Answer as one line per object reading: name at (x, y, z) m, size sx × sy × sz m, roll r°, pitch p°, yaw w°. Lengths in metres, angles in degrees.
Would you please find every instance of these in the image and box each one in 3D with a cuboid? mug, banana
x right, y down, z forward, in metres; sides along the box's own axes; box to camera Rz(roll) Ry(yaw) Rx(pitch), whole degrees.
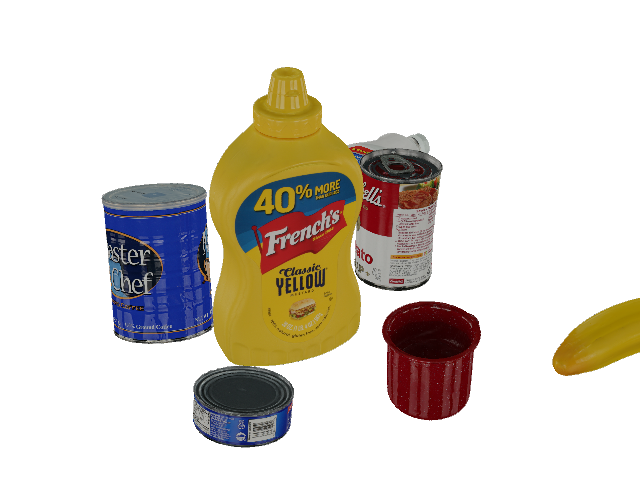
mug at (0.114, 0.113, 1.038) m, size 0.093 × 0.081 × 0.117 m, roll 26°, pitch 43°, yaw 35°
banana at (0.258, 0.065, 0.762) m, size 0.197 × 0.037 × 0.069 m, roll -2°, pitch 33°, yaw -2°

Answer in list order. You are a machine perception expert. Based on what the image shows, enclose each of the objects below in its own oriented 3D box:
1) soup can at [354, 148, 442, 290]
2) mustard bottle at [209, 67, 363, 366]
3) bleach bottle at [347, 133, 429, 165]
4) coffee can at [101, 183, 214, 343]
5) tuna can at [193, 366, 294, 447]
soup can at (0.064, -0.018, 0.892) m, size 0.068 × 0.102 × 0.068 m, roll 2°, pitch 27°, yaw -1°
mustard bottle at (-0.020, -0.015, 0.664) m, size 0.096 × 0.192 × 0.058 m, roll -11°, pitch 33°, yaw -19°
bleach bottle at (0.022, -0.072, 1.259) m, size 0.250 × 0.068 × 0.103 m, roll -28°, pitch 44°, yaw -29°
coffee can at (-0.162, 0.021, 1.069) m, size 0.103 × 0.140 × 0.103 m, roll -2°, pitch 14°, yaw 0°
tuna can at (-0.066, 0.141, 0.911) m, size 0.086 × 0.034 × 0.086 m, roll 4°, pitch 20°, yaw -2°
